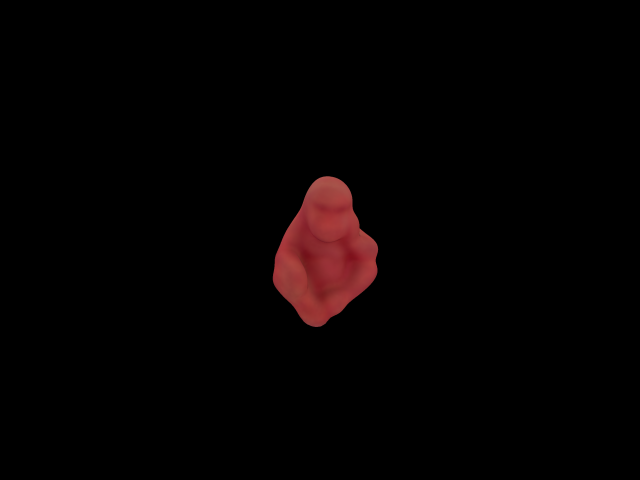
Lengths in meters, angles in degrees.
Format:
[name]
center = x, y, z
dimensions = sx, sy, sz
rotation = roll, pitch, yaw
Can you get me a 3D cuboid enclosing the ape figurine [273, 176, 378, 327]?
[ape figurine]
center = 0.004, 0.001, 0.400
dimensions = 0.078, 0.092, 0.076
rotation = -5, 24, -10
